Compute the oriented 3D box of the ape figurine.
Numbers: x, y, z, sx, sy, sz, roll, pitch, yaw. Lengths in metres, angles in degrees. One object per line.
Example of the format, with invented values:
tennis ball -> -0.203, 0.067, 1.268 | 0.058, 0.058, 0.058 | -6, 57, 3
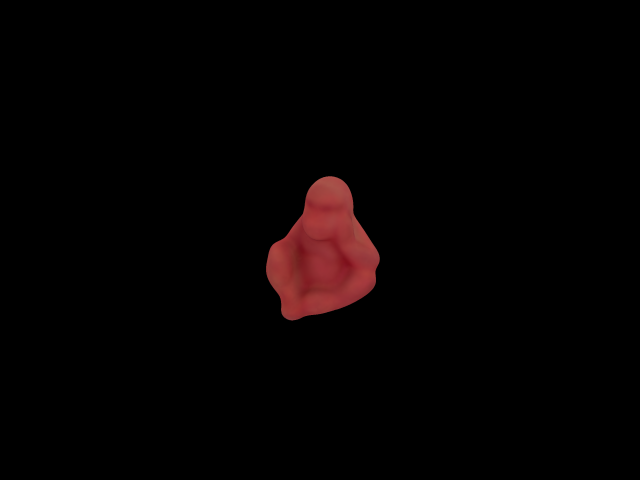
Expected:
ape figurine -> 0.004, 0.001, 0.400 | 0.077, 0.092, 0.076 | 7, 21, 19
